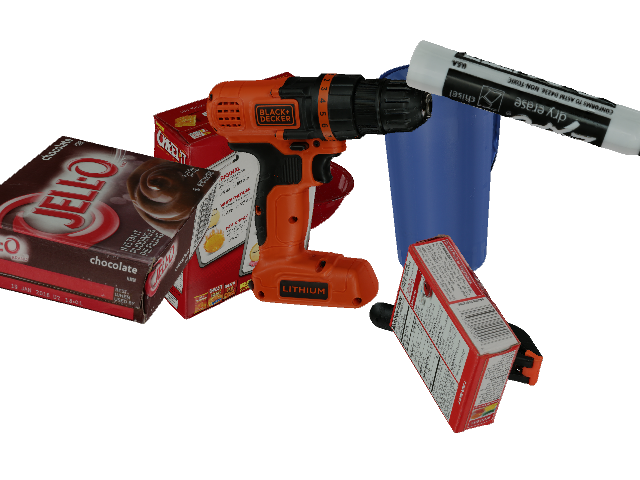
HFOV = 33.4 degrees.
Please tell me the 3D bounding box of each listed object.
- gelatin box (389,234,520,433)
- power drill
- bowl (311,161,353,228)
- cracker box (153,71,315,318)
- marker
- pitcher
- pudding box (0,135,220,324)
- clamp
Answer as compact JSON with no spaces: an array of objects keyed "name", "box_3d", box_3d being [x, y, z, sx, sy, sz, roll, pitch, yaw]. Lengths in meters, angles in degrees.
[{"name":"gelatin box","box_3d":[0.075,0.053,0.613,0.030,0.073,0.089,-13,48,-19]},{"name":"power drill","box_3d":[0.004,-0.041,0.861,0.185,0.188,0.057,3,19,22]},{"name":"bowl","box_3d":[-0.042,-0.053,1.283,0.162,0.055,0.162,4,26,-2]},{"name":"cracker box","box_3d":[-0.085,-0.046,1.072,0.163,0.214,0.072,-24,47,-33]},{"name":"marker","box_3d":[0.092,-0.050,0.408,0.121,0.020,0.020,20,4,13]},{"name":"pitcher","box_3d":[0.148,-0.086,1.266,0.149,0.243,0.145,-4,25,2]},{"name":"pudding box","box_3d":[-0.107,-0.009,0.517,0.090,0.039,0.113,14,24,5]},{"name":"clamp","box_3d":[0.146,0.085,1.031,0.172,0.039,0.120,26,37,31]}]
